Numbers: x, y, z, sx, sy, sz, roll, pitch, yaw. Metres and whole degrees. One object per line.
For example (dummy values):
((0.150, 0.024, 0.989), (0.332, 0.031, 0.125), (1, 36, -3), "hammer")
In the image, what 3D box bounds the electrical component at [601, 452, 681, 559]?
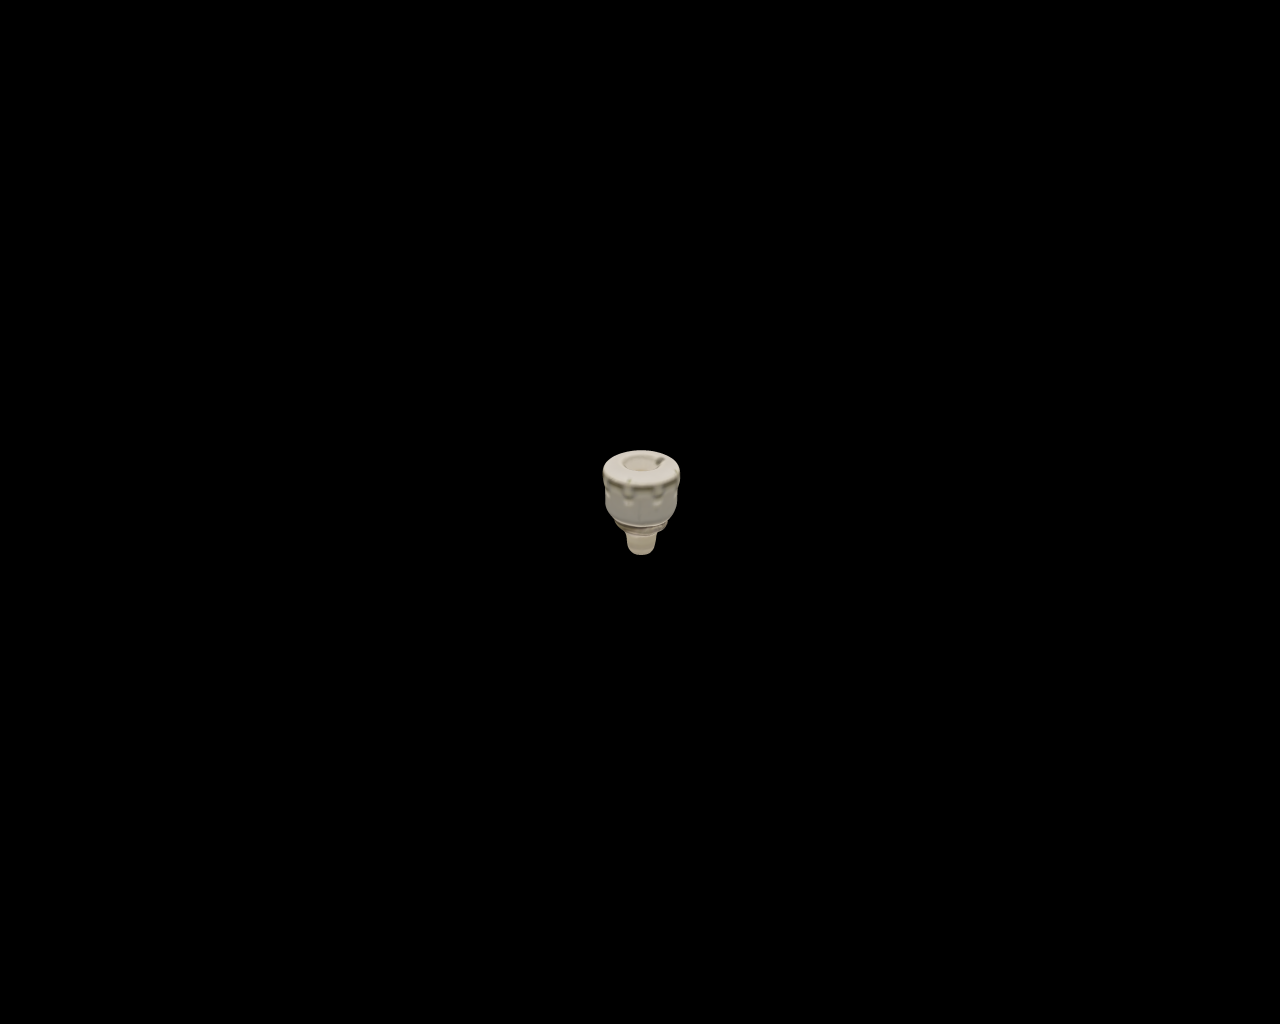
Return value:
((0.001, -0.003, 0.650), (0.048, 0.062, 0.048), (0, 27, 0), "electrical component")
